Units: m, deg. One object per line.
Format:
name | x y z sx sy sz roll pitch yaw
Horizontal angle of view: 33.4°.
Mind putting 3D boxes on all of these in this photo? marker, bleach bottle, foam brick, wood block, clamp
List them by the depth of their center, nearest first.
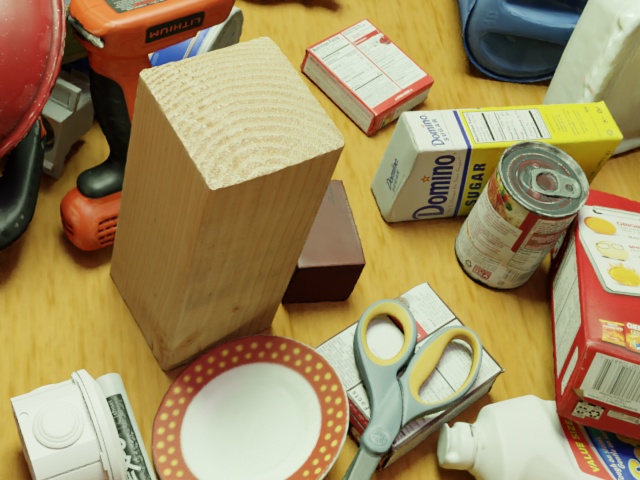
marker | -0.115 0.139 0.666 0.020 0.020 0.121 -13 60 -24
wood block | -0.066 -0.016 0.672 0.090 0.206 0.091 -21 64 -28
clamp | -0.247 0.001 0.693 0.164 0.036 0.209 42 71 11
bleach bottle | 0.203 0.161 0.715 0.250 0.068 0.102 9 49 -7
foam brick | -0.005 0.001 0.776 0.053 0.051 0.078 -2 56 -19

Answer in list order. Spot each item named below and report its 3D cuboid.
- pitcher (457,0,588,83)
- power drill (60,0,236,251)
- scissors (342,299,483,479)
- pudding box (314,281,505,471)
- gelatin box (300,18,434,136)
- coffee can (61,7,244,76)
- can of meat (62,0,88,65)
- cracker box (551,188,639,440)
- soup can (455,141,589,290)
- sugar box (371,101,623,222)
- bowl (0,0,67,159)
pitcher | 0.186 -0.267 0.983 0.145 0.149 0.243 -4 53 -1
power drill | -0.095 -0.091 0.733 0.184 0.188 0.057 -23 45 -29
scissors | 0.026 0.111 0.684 0.096 0.016 0.201 42 59 16
pudding box | 0.057 0.091 0.738 0.113 0.039 0.090 -30 70 -28
gelatin box | 0.039 -0.139 0.901 0.073 0.030 0.089 -34 70 -31
coffee can | -0.143 -0.158 0.816 0.140 0.103 0.102 25 53 3
can of meat | -0.196 -0.166 0.726 0.102 0.057 0.084 -23 71 -15
cracker box | 0.249 0.058 0.751 0.164 0.072 0.213 16 32 1
soup can | 0.148 -0.016 0.798 0.068 0.102 0.068 8 54 -11
sugar box | 0.136 -0.061 0.833 0.176 0.093 0.048 -8 58 -20
bowl | -0.234 -0.125 0.658 0.162 0.162 0.055 57 21 24
